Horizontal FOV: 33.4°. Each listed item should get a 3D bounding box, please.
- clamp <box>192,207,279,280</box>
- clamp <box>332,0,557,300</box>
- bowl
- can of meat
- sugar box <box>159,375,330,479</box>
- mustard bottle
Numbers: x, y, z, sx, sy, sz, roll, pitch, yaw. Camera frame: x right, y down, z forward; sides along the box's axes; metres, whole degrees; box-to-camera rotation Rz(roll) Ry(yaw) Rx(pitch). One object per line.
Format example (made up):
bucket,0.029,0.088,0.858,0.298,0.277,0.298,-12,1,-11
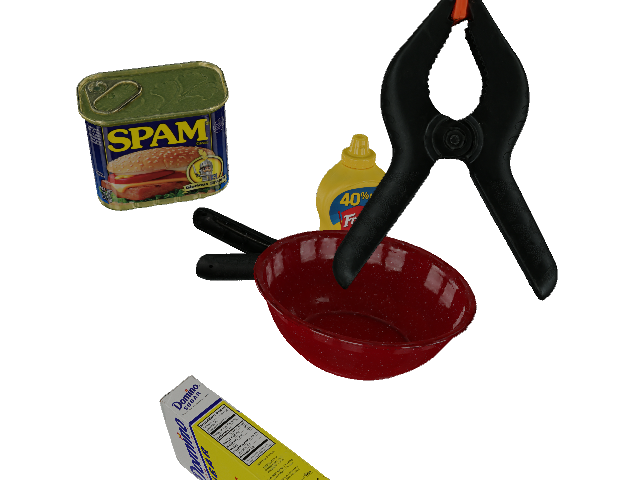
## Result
clamp,-0.038,0.025,1.108,0.210,0.036,0.164,17,18,-6
clamp,0.061,-0.048,0.574,0.120,0.171,0.039,-6,1,-4
bowl,0.029,0.053,0.776,0.162,0.055,0.162,7,28,-4
can of meat,-0.115,-0.072,0.755,0.102,0.084,0.057,-9,45,-10
sugar box,-0.060,0.197,0.907,0.176,0.093,0.048,27,52,34
mustard bottle,0.041,-0.039,1.304,0.096,0.192,0.058,-7,30,-19
